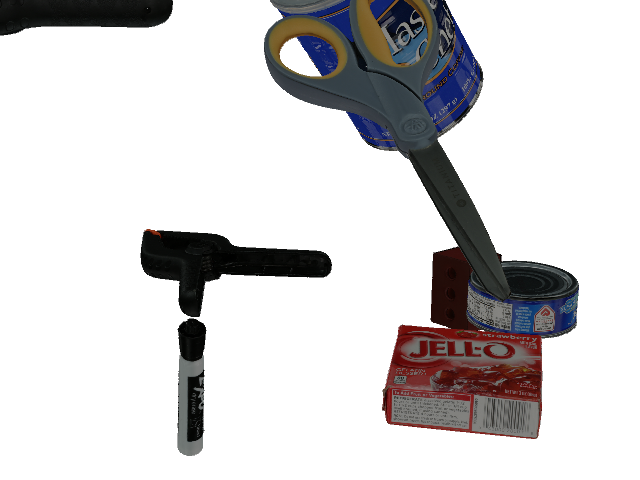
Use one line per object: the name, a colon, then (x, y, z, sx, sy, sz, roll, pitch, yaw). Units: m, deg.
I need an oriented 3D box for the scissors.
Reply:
scissors: (0.023, -0.051, 0.491, 0.096, 0.202, 0.016, -7, -37, 3)

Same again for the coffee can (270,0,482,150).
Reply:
coffee can: (0.040, -0.147, 0.746, 0.103, 0.102, 0.140, 0, -38, 37)

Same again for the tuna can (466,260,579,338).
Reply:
tuna can: (0.157, 0.045, 0.831, 0.086, 0.034, 0.086, 0, 19, 0)

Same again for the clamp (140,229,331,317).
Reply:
clamp: (-0.117, 0.024, 1.027, 0.210, 0.036, 0.164, 13, 22, 42)

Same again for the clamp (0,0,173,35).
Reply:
clamp: (-0.176, -0.140, 0.603, 0.171, 0.039, 0.120, -7, 23, -14)

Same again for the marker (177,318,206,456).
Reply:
marker: (-0.090, 0.103, 0.743, 0.020, 0.121, 0.020, 4, 37, -3)

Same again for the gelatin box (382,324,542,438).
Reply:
gelatin box: (0.085, 0.081, 0.630, 0.089, 0.030, 0.073, 4, 25, 10)

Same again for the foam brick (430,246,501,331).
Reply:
foam brick: (0.150, 0.050, 1.103, 0.051, 0.078, 0.053, -14, 20, -41)
